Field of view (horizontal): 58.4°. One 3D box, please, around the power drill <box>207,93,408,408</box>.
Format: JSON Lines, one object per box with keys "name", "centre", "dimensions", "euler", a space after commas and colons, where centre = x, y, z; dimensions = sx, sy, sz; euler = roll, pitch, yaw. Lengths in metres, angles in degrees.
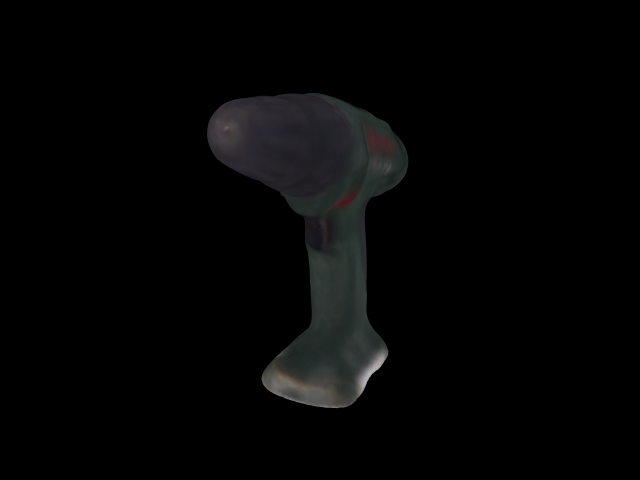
{"name": "power drill", "centre": [0.004, 0.001, 0.400], "dimensions": [0.075, 0.208, 0.230], "euler": [8, 20, 23]}
